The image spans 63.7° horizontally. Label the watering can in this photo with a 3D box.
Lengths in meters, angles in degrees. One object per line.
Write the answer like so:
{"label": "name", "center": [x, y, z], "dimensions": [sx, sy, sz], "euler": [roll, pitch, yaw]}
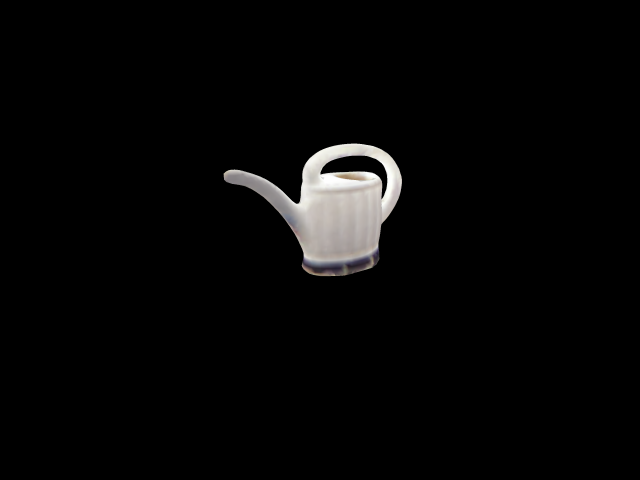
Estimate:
{"label": "watering can", "center": [0.003, -0.043, 0.850], "dimensions": [0.350, 0.221, 0.105], "euler": [-12, 20, -34]}
